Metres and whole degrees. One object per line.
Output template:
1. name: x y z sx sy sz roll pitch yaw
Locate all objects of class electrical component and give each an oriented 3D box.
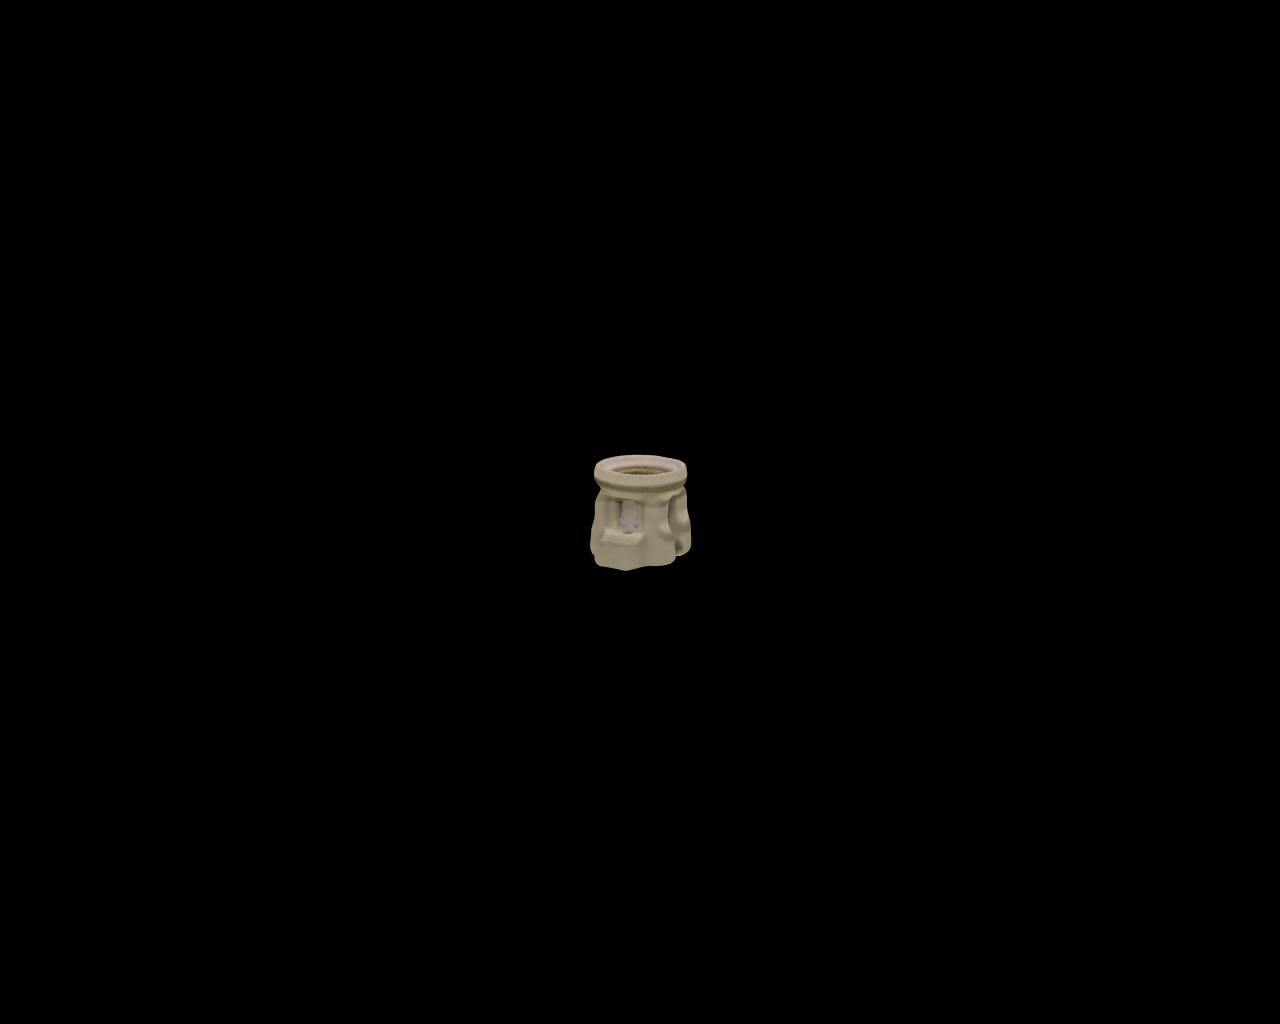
1. electrical component: 0.001 -0.003 0.650 0.058 0.056 0.078 8 18 27
